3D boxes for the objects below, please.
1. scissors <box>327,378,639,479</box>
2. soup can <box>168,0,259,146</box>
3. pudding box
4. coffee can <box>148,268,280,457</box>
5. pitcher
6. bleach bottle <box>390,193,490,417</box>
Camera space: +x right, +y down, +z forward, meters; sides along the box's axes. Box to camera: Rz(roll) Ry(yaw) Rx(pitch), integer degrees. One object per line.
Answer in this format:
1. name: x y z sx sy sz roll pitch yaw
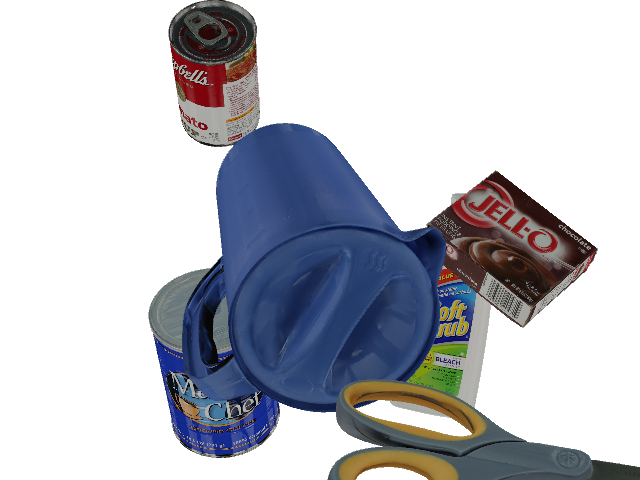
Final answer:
1. scissors: 0.091 0.106 0.449 0.202 0.016 0.096 16 33 24
2. soup can: -0.083 -0.132 0.855 0.068 0.068 0.102 0 -34 -1
3. pudding box: 0.154 0.006 0.877 0.089 0.113 0.039 -37 -23 -28
4. coffee can: -0.092 0.110 0.955 0.103 0.140 0.103 -2 40 2
5. pitcher: -0.020 0.009 0.758 0.149 0.145 0.243 6 23 -14
6. bleach bottle: 0.142 0.071 1.212 0.103 0.251 0.068 9 14 17
